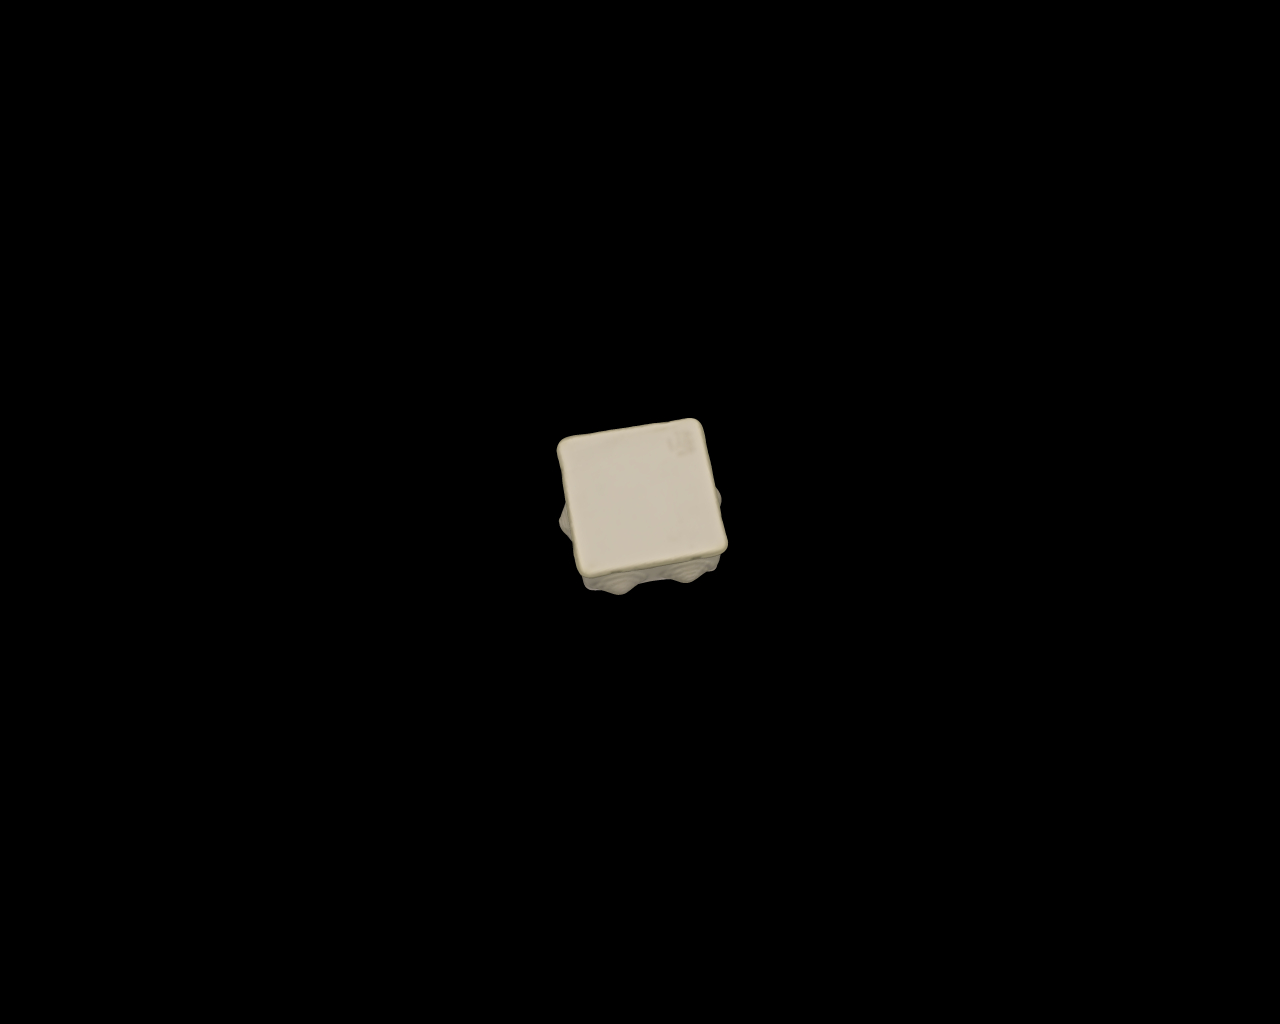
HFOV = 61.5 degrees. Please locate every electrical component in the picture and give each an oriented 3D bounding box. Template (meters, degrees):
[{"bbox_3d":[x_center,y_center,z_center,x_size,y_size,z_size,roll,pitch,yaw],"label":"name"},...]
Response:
[{"bbox_3d":[0.001,-0.003,0.650,0.100,0.100,0.048,-10,-20,-3],"label":"electrical component"}]
